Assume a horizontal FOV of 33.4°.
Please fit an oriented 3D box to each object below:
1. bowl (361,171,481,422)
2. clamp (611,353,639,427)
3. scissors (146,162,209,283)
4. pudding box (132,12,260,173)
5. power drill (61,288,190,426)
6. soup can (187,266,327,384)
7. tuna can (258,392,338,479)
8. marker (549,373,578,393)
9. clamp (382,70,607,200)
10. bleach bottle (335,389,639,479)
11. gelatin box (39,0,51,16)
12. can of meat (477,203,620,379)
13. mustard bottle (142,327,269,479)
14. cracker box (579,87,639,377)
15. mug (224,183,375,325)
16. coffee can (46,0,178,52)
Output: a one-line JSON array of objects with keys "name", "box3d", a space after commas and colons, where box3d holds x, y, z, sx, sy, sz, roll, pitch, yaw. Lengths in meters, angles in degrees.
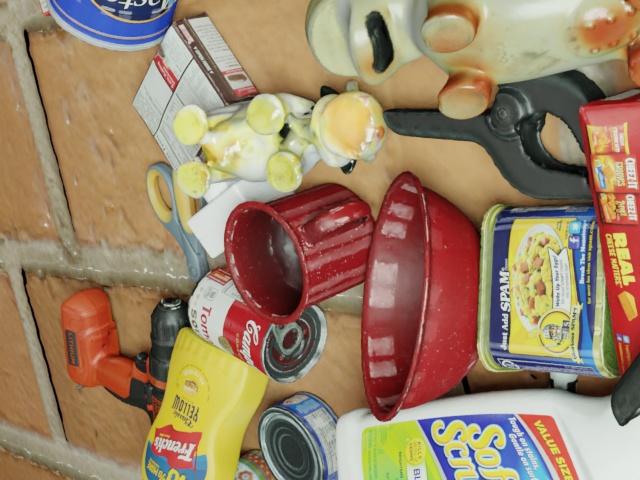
[{"name": "bowl", "box3d": [0.071, 0.039, 0.689, 0.162, 0.055, 0.162, -174, 90, -81]}, {"name": "clamp", "box3d": [0.206, 0.015, 0.454, 0.165, 0.036, 0.210, 19, 120, 41]}, {"name": "scissors", "box3d": [-0.123, 0.014, 0.973, 0.096, 0.016, 0.202, 25, 124, 43]}, {"name": "pudding box", "box3d": [-0.104, -0.114, 0.874, 0.090, 0.039, 0.114, 56, 142, 14]}, {"name": "power drill", "box3d": [-0.183, 0.115, 1.055, 0.188, 0.057, 0.184, 26, 125, 41]}, {"name": "soup can", "box3d": [-0.053, 0.067, 0.872, 0.102, 0.068, 0.068, 23, 123, 43]}, {"name": "tuna can", "box3d": [-0.014, 0.174, 0.902, 0.086, 0.033, 0.086, 24, 124, 42]}, {"name": "marker", "box3d": [0.155, 0.103, 0.682, 0.020, 0.020, 0.121, 21, 122, 43]}, {"name": "clamp", "box3d": [0.116, -0.087, 0.628, 0.172, 0.039, 0.120, 32, 128, 30]}, {"name": "bleach bottle", "box3d": [0.123, 0.131, 0.658, 0.251, 0.068, 0.102, -23, 63, 39]}, {"name": "gelatin box", "box3d": [-0.236, -0.255, 0.973, 0.073, 0.030, 0.089, -6, 102, 49]}, {"name": "can of meat", "box3d": [0.142, 0.029, 0.619, 0.084, 0.057, 0.102, -1, 86, 48]}, {"name": "mustard bottle", "box3d": [-0.110, 0.180, 0.935, 0.096, 0.058, 0.192, 23, 98, 38]}, {"name": "cracker box", "box3d": [0.239, 0.004, 0.499, 0.214, 0.071, 0.164, 2, 109, 48]}, {"name": "mug", "box3d": [-0.005, 0.001, 0.774, 0.093, 0.081, 0.117, 61, 141, 11]}, {"name": "coffee can", "box3d": [-0.148, -0.232, 0.821, 0.103, 0.102, 0.140, 50, 138, 23]}]
